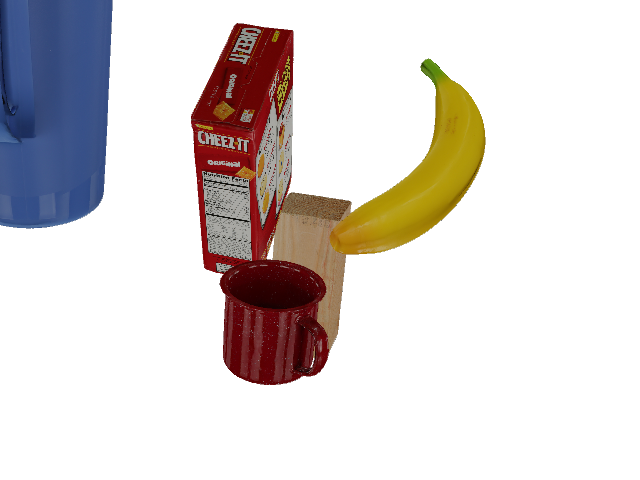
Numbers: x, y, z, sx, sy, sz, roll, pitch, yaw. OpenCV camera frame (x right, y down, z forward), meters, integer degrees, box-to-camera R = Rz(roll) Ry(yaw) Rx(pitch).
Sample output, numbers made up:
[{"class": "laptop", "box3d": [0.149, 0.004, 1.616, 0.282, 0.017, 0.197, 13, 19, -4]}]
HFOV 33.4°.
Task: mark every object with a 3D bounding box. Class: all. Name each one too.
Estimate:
[{"class": "banana", "box3d": [0.071, -0.049, 0.732, 0.070, 0.197, 0.037, 19, -41, 11]}, {"class": "wood block", "box3d": [-0.017, 0.048, 1.486, 0.090, 0.206, 0.090, 9, 22, 9]}, {"class": "pitcher", "box3d": [-0.215, -0.131, 0.773, 0.145, 0.243, 0.148, 27, 34, 37]}, {"class": "mug", "box3d": [-0.036, 0.078, 0.938, 0.117, 0.081, 0.093, 27, 34, 37]}, {"class": "cracker box", "box3d": [-0.078, -0.091, 1.115, 0.072, 0.164, 0.214, 9, -43, 7]}]
